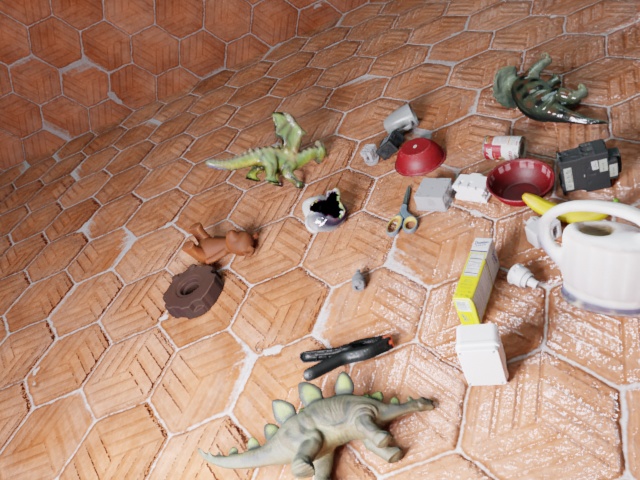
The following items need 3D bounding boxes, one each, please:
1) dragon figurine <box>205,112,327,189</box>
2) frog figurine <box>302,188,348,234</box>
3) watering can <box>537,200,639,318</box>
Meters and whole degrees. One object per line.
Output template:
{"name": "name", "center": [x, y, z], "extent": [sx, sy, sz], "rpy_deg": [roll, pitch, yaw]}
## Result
{"name": "dragon figurine", "center": [-0.152, -0.303, 1.698], "extent": [0.123, 0.409, 0.243], "rpy_deg": [16, 92, 61]}
{"name": "frog figurine", "center": [0.005, -0.076, 1.512], "extent": [0.139, 0.122, 0.157], "rpy_deg": [-58, 10, -23]}
{"name": "watering can", "center": [0.562, 0.044, 0.922], "extent": [0.349, 0.220, 0.105], "rpy_deg": [17, 37, 43]}
